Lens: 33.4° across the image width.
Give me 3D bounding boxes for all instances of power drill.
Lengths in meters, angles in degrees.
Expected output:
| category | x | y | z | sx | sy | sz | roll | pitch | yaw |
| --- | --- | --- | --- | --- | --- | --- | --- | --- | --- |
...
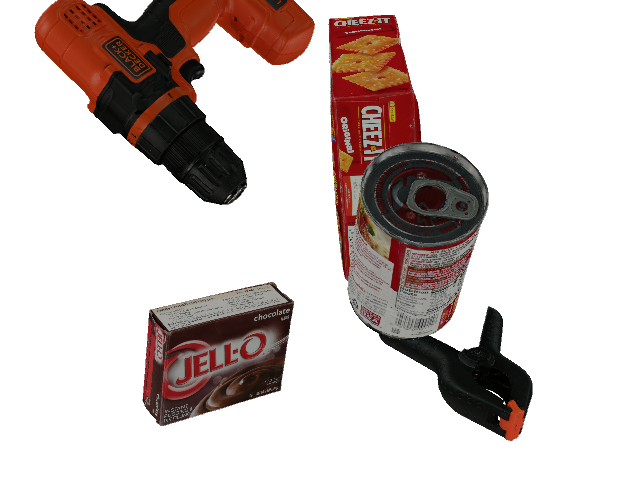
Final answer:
| category | x | y | z | sx | sy | sz | roll | pitch | yaw |
| --- | --- | --- | --- | --- | --- | --- | --- | --- | --- |
| power drill | -0.085 | -0.130 | 0.779 | 0.187 | 0.184 | 0.057 | -44 | -1 | -42 |

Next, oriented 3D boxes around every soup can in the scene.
| category | x | y | z | sx | sy | sz | roll | pitch | yaw |
| --- | --- | --- | --- | --- | --- | --- | --- | --- | --- |
| soup can | 0.052 | 0.003 | 0.600 | 0.068 | 0.068 | 0.102 | 0 | -35 | -4 |

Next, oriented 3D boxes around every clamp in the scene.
| category | x | y | z | sx | sy | sz | roll | pitch | yaw |
| --- | --- | --- | --- | --- | --- | --- | --- | --- | --- |
| clamp | 0.139 | 0.108 | 0.927 | 0.120 | 0.039 | 0.172 | -14 | 36 | -22 |

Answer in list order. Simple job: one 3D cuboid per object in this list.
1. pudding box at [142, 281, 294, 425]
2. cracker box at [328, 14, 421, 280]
| category | x | y | z | sx | sy | sz | roll | pitch | yaw |
| --- | --- | --- | --- | --- | --- | --- | --- | --- | --- |
| pudding box | -0.080 | 0.087 | 0.833 | 0.113 | 0.090 | 0.039 | -14 | 39 | -33 |
| cracker box | 0.047 | -0.088 | 0.931 | 0.072 | 0.164 | 0.213 | -4 | 28 | 3 |
